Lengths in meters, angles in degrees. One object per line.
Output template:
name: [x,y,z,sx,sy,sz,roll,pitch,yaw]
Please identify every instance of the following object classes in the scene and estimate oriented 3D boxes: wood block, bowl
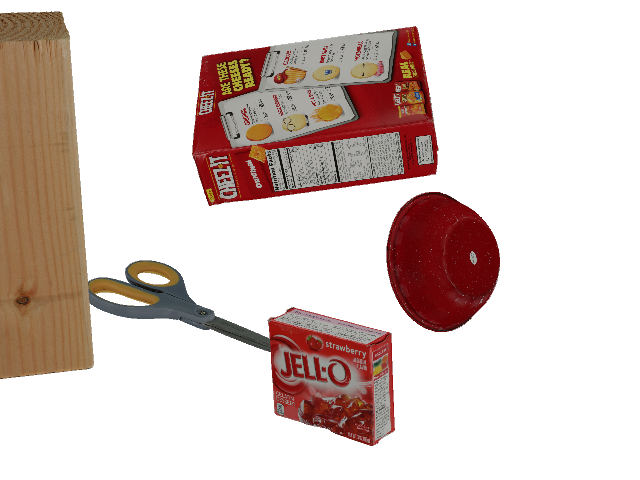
wood block: [-0.193,-0.028,0.650,0.090,0.206,0.090,-5,23,-15]
bowl: [0.151,0.022,1.200,0.161,0.162,0.055,0,-6,-39]

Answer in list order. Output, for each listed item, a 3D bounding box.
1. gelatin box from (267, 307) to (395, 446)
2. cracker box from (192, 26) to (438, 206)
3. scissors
gelatin box: [0.006,0.091,0.723,0.089,0.073,0.030,11,23,37]
cracker box: [-0.004,-0.117,0.996,0.214,0.072,0.164,-8,41,5]
scissors: [-0.104,0.057,0.930,0.202,0.016,0.096,12,28,8]
